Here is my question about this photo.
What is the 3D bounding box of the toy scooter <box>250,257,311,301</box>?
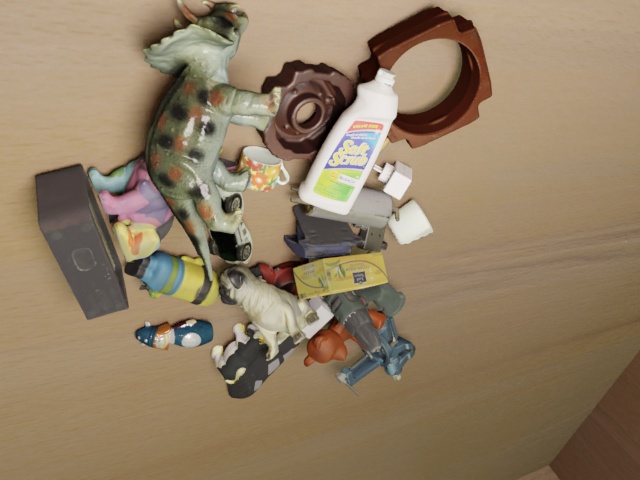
[{"bbox_3d":[-0.070,0.100,1.156,0.135,0.075,0.183,-30,132,-5],"label":"toy scooter"}]

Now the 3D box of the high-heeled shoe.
[{"bbox_3d":[-0.134,0.293,1.312,0.145,0.086,0.248,-31,167,-50],"label":"high-heeled shoe"}]

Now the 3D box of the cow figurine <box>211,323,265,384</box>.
[{"bbox_3d":[-0.164,0.239,1.203,0.167,0.098,0.068,-46,130,12],"label":"cow figurine"}]

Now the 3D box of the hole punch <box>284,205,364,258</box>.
[{"bbox_3d":[-0.002,-0.003,1.080,0.142,0.116,0.092,-1,136,-30],"label":"hole punch"}]

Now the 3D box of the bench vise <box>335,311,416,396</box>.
[{"bbox_3d":[0.140,0.314,1.421,0.240,0.129,0.223,-33,132,-28],"label":"bench vise"}]

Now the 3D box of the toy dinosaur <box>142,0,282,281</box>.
[{"bbox_3d":[-0.177,-0.139,0.762,0.192,0.131,0.404,18,102,-11],"label":"toy dinosaur"}]

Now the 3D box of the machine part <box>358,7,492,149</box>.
[{"bbox_3d":[0.182,-0.277,0.934,0.201,0.087,0.201,-25,131,8],"label":"machine part"}]

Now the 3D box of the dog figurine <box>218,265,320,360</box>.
[{"bbox_3d":[-0.102,0.113,1.059,0.121,0.172,0.190,-35,93,12],"label":"dog figurine"}]

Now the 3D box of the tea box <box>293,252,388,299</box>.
[{"bbox_3d":[0.043,0.070,1.078,0.169,0.068,0.098,-3,168,-44],"label":"tea box"}]

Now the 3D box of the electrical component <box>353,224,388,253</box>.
[{"bbox_3d":[0.105,-0.003,1.194,0.102,0.045,0.078,2,98,-36],"label":"electrical component"}]

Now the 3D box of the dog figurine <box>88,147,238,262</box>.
[{"bbox_3d":[-0.241,-0.081,0.867,0.219,0.109,0.191,-22,129,-16],"label":"dog figurine"}]

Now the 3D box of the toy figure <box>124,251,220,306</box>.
[{"bbox_3d":[-0.267,0.073,1.000,0.082,0.089,0.180,-44,139,18],"label":"toy figure"}]

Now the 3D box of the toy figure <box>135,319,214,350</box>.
[{"bbox_3d":[-0.301,0.196,1.115,0.154,0.058,0.064,-1,89,-29],"label":"toy figure"}]

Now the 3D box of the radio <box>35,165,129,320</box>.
[{"bbox_3d":[-0.371,0.011,0.850,0.073,0.131,0.229,-18,134,-15],"label":"radio"}]

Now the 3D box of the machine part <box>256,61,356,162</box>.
[{"bbox_3d":[-0.025,-0.217,0.914,0.179,0.056,0.179,-17,134,-19],"label":"machine part"}]

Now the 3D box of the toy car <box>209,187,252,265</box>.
[{"bbox_3d":[-0.171,-0.032,0.976,0.074,0.056,0.201,11,136,17],"label":"toy car"}]

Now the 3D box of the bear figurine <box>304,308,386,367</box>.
[{"bbox_3d":[0.055,0.232,1.261,0.196,0.132,0.120,-47,162,-54],"label":"bear figurine"}]

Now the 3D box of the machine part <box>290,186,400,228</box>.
[{"bbox_3d":[0.054,-0.073,1.055,0.243,0.079,0.079,8,123,-24],"label":"machine part"}]

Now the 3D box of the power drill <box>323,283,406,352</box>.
[{"bbox_3d":[0.103,0.148,1.207,0.207,0.232,0.086,-9,138,-47],"label":"power drill"}]
